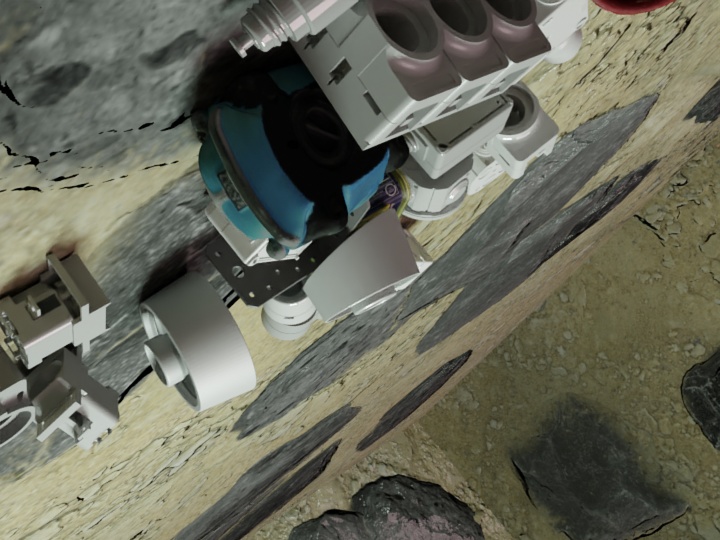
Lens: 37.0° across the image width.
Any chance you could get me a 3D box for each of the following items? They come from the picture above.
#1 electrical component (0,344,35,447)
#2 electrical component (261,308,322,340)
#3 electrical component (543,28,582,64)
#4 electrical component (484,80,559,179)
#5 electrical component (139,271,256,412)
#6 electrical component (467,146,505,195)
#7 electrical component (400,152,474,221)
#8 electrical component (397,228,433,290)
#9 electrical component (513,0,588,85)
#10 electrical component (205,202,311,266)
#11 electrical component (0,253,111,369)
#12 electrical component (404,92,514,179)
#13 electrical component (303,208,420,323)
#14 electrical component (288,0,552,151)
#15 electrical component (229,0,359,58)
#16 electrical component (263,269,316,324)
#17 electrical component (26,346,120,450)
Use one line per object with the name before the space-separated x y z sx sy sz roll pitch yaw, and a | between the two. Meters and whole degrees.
electrical component | -0.253 0.086 0.712 0.050 0.055 0.089 -33 166 -29
electrical component | -0.035 0.012 1.090 0.138 0.052 0.073 -33 166 -27
electrical component | 0.167 -0.206 0.937 0.045 0.045 0.055 -43 167 16
electrical component | 0.132 -0.136 0.970 0.050 0.089 0.055 -38 167 -7
electrical component | -0.136 0.062 0.858 0.060 0.108 0.108 -28 164 -21
electrical component | 0.120 -0.119 1.089 0.080 0.051 0.080 -37 167 -10
electrical component | 0.060 -0.089 0.958 0.080 0.080 0.051 -34 161 -23
electrical component | 0.035 -0.009 1.216 0.059 0.053 0.095 -43 167 15
electrical component | 0.135 -0.200 0.854 0.100 0.048 0.100 -41 167 6
electrical component | -0.066 -0.047 0.780 0.062 0.061 0.096 -44 167 20
electrical component | -0.201 0.029 0.700 0.064 0.042 0.081 -30 164 -24
electrical component | 0.071 -0.124 0.905 0.096 0.061 0.061 -36 167 -15
electrical component | 0.000 0.000 0.897 0.099 0.064 0.099 -27 175 -3
electrical component | 0.042 -0.145 0.667 0.150 0.089 0.062 -28 172 -43
electrical component | -0.036 -0.143 0.579 0.078 0.040 0.040 -39 167 -4
electrical component | -0.067 0.018 1.021 0.055 0.055 0.047 -36 164 -16
electrical component | -0.217 0.099 0.813 0.042 0.064 0.081 -41 -151 9
